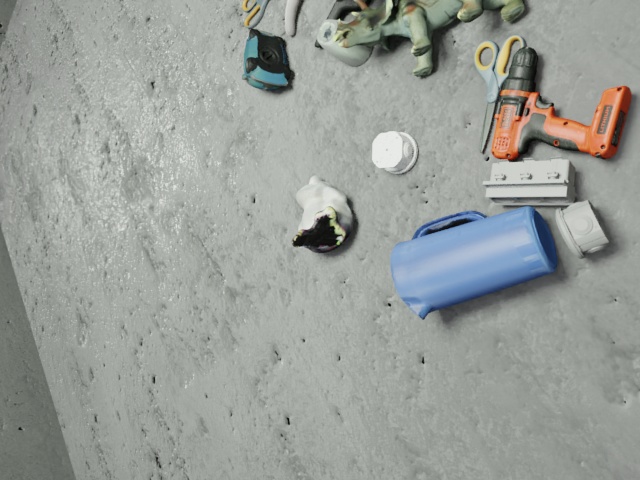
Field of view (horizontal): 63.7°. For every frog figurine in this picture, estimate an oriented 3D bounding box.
[{"bbox_3d":[0.003,-0.055,1.089,0.163,0.122,0.135,-94,28,-56],"label":"frog figurine"}]

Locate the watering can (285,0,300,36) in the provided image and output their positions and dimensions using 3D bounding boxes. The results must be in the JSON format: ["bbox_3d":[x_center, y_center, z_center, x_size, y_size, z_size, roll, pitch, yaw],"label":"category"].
[{"bbox_3d":[-0.043,-0.655,1.143,0.223,0.106,0.344,-12,105,25],"label":"watering can"}]
